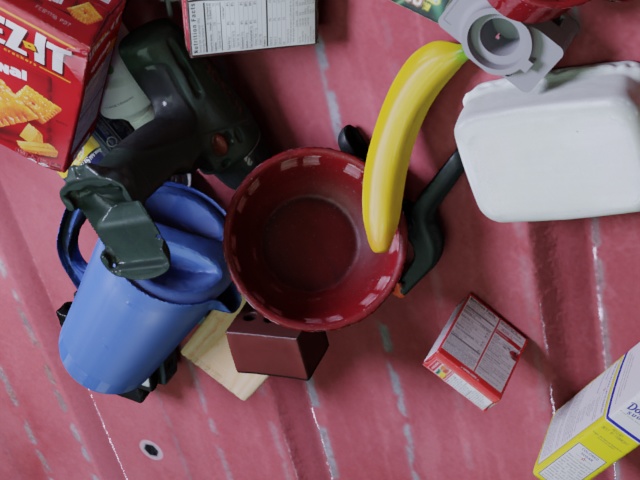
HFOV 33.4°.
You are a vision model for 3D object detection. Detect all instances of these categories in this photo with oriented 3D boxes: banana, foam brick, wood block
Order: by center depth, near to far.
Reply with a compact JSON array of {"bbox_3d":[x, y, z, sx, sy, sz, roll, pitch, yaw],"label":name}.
[{"bbox_3d":[0.071,-0.087,0.890,0.037,0.070,0.198,11,114,-28],"label":"banana"},{"bbox_3d":[-0.039,0.092,0.991,0.078,0.053,0.051,2,126,26],"label":"foam brick"},{"bbox_3d":[-0.047,0.062,1.073,0.090,0.090,0.206,38,134,-2],"label":"wood block"}]

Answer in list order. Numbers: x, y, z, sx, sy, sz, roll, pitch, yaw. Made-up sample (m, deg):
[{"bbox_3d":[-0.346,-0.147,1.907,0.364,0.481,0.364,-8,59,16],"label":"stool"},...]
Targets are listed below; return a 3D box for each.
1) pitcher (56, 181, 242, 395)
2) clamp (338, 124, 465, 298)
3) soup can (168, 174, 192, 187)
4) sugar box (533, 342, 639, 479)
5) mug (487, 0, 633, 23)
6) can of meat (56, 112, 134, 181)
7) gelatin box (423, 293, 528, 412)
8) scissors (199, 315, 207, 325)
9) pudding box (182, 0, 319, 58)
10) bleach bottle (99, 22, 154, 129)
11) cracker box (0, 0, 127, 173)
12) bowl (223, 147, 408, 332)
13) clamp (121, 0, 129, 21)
[{"bbox_3d":[-0.188,0.052,1.059,0.144,0.149,0.243,2,149,-29],"label":"pitcher"},{"bbox_3d":[0.066,-0.028,0.974,0.120,0.039,0.171,23,126,22],"label":"clamp"},{"bbox_3d":[-0.180,-0.039,1.088,0.068,0.068,0.102,37,135,0],"label":"soup can"},{"bbox_3d":[0.268,0.152,0.957,0.048,0.093,0.176,38,135,-2],"label":"sugar box"},{"bbox_3d":[0.164,-0.192,0.733,0.117,0.081,0.093,20,90,0],"label":"mug"},{"bbox_3d":[-0.241,-0.105,1.080,0.102,0.057,0.084,-31,103,42],"label":"can of meat"},{"bbox_3d":[0.146,0.104,0.994,0.073,0.089,0.030,38,137,-1],"label":"gelatin box"},{"bbox_3d":[-0.151,0.078,1.198,0.096,0.016,0.201,0,124,33],"label":"scissors"},{"bbox_3d":[-0.058,-0.201,0.873,0.113,0.039,0.090,-6,130,-8],"label":"pudding box"},{"bbox_3d":[-0.235,-0.195,0.981,0.103,0.068,0.250,-12,131,32],"label":"bleach bottle"},{"bbox_3d":[-0.268,-0.163,0.920,0.164,0.072,0.214,27,150,-5],"label":"cracker box"},{"bbox_3d":[-0.006,0.001,0.943,0.162,0.162,0.055,39,171,-2],"label":"bowl"},{"bbox_3d":[-0.212,-0.268,0.878,0.164,0.036,0.210,-11,121,-14],"label":"clamp"}]
